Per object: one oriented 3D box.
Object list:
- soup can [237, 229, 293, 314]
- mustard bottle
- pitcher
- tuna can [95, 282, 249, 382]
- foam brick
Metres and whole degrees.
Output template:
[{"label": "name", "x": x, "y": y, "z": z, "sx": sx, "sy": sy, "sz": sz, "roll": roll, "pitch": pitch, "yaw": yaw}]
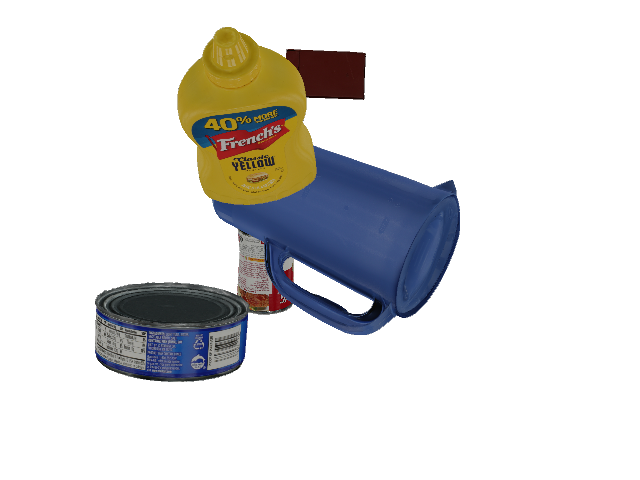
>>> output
[{"label": "soup can", "x": -0.065, "y": 0.027, "z": 1.261, "sx": 0.068, "sy": 0.102, "sz": 0.068, "roll": 1, "pitch": 23, "yaw": -1}, {"label": "mustard bottle", "x": -0.057, "y": -0.096, "z": 0.809, "sx": 0.096, "sy": 0.058, "sz": 0.191, "roll": -8, "pitch": -27, "yaw": 1}, {"label": "pitcher", "x": 0.007, "y": -0.018, "z": 1.086, "sx": 0.243, "sy": 0.145, "sz": 0.149, "roll": 24, "pitch": 27, "yaw": 24}, {"label": "tuna can", "x": -0.084, "y": 0.050, "z": 0.600, "sx": 0.086, "sy": 0.034, "sz": 0.086, "roll": 4, "pitch": 12, "yaw": -1}, {"label": "foam brick", "x": 0.005, "y": -0.181, "z": 1.164, "sx": 0.078, "sy": 0.051, "sz": 0.053, "roll": 0, "pitch": 11, "yaw": -16}]
